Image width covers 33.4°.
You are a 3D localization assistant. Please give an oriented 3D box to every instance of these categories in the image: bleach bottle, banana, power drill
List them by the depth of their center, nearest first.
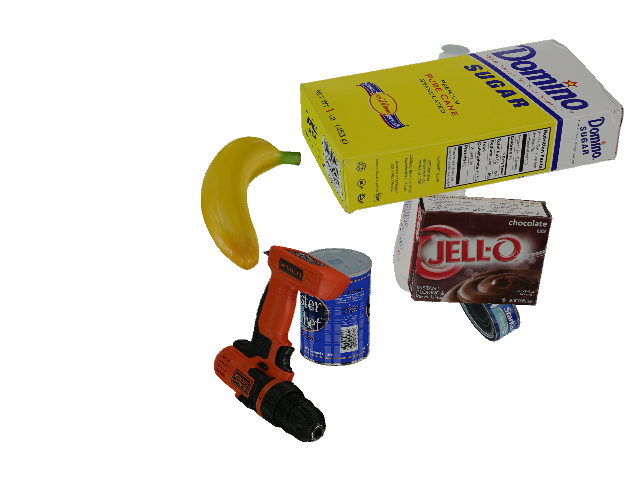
[{"bbox_3d":[-0.065,-0.043,0.888,0.069,0.037,0.197,12,33,5],"label":"banana"},{"bbox_3d":[0.122,-0.075,1.100,0.068,0.251,0.102,3,30,-3],"label":"bleach bottle"},{"bbox_3d":[-0.035,0.113,1.206,0.057,0.188,0.185,14,11,-46],"label":"power drill"}]

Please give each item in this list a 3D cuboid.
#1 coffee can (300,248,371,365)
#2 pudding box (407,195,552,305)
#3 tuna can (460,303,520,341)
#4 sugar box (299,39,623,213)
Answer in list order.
[{"bbox_3d":[0.021,0.094,1.525,0.103,0.140,0.103,0,20,0],"label":"coffee can"},{"bbox_3d":[0.137,0.008,0.926,0.113,0.090,0.039,1,31,-4],"label":"pudding box"},{"bbox_3d":[0.195,0.075,1.256,0.033,0.086,0.086,-30,7,-12],"label":"tuna can"},{"bbox_3d":[0.084,-0.074,0.656,0.176,0.048,0.093,-14,41,-10],"label":"sugar box"}]
